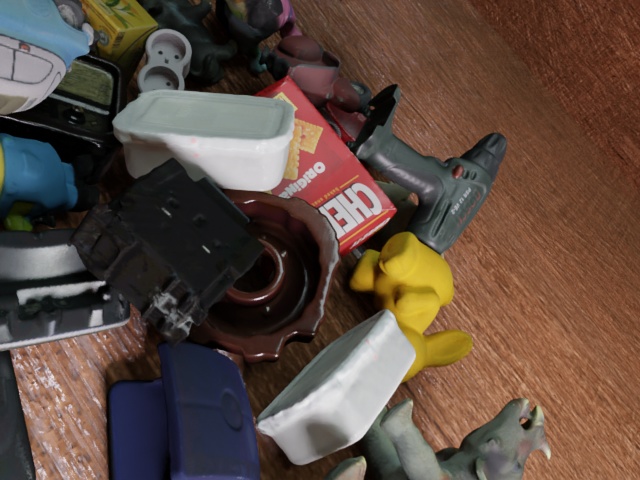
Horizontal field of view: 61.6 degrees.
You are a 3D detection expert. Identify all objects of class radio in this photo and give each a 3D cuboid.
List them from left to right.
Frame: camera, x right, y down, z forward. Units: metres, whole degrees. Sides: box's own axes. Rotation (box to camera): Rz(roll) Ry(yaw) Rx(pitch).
[{"bbox_3d":[-0.305,-0.139,0.505,0.229,0.073,0.131,11,49,-37],"label":"radio"}]

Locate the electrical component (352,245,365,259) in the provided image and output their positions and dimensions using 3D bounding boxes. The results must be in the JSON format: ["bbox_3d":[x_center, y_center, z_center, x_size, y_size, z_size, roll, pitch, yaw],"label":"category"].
[{"bbox_3d":[-0.002,-0.004,0.680,0.102,0.078,0.045,57,11,5],"label":"electrical component"}]

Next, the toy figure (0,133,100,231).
[{"bbox_3d":[-0.282,-0.049,0.441,0.180,0.089,0.082,7,37,-51],"label":"toy figure"}]

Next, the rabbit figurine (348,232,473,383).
[{"bbox_3d":[0.102,0.103,0.665,0.162,0.122,0.173,40,50,-23],"label":"rabbit figurine"}]

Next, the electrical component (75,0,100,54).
[{"bbox_3d":[-0.274,-0.218,0.589,0.021,0.094,0.063,-36,100,-45],"label":"electrical component"}]

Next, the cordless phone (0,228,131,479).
[{"bbox_3d":[-0.209,0.088,0.400,0.146,0.089,0.184,-4,70,-46],"label":"cordless phone"}]

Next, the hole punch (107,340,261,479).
[{"bbox_3d":[-0.097,0.147,0.431,0.115,0.092,0.142,14,44,-41],"label":"hole punch"}]

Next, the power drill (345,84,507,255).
[{"bbox_3d":[0.141,-0.107,0.713,0.207,0.086,0.232,40,68,-24],"label":"power drill"}]

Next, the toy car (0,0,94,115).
[{"bbox_3d":[-0.266,-0.152,0.425,0.161,0.109,0.103,6,75,-56],"label":"toy car"}]

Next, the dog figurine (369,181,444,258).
[{"bbox_3d":[0.085,-0.019,0.767,0.190,0.121,0.172,-21,68,-36],"label":"dog figurine"}]

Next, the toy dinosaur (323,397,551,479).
[{"bbox_3d":[0.065,0.264,0.461,0.405,0.131,0.192,-26,75,-45],"label":"toy dinosaur"}]

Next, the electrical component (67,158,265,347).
[{"bbox_3d":[-0.113,0.000,0.436,0.115,0.058,0.134,45,32,-9],"label":"electrical component"}]

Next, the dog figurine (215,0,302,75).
[{"bbox_3d":[-0.109,-0.362,0.787,0.191,0.108,0.219,59,1,17],"label":"dog figurine"}]

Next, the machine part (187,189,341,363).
[{"bbox_3d":[-0.068,0.033,0.524,0.179,0.056,0.179,2,68,-6],"label":"machine part"}]

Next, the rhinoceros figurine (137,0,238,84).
[{"bbox_3d":[-0.203,-0.299,0.762,0.112,0.073,0.190,-31,81,-41],"label":"rhinoceros figurine"}]

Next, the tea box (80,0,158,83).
[{"bbox_3d":[-0.285,-0.272,0.629,0.169,0.098,0.068,47,37,-2],"label":"tea box"}]

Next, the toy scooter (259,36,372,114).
[{"bbox_3d":[-0.025,-0.230,0.753,0.135,0.075,0.184,-16,49,-41],"label":"toy scooter"}]

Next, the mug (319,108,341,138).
[{"bbox_3d":[-0.036,-0.176,0.803,0.109,0.080,0.107,6,41,-34],"label":"mug"}]
